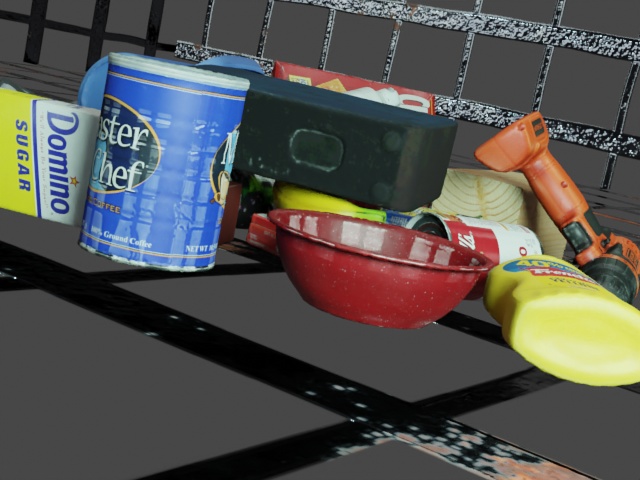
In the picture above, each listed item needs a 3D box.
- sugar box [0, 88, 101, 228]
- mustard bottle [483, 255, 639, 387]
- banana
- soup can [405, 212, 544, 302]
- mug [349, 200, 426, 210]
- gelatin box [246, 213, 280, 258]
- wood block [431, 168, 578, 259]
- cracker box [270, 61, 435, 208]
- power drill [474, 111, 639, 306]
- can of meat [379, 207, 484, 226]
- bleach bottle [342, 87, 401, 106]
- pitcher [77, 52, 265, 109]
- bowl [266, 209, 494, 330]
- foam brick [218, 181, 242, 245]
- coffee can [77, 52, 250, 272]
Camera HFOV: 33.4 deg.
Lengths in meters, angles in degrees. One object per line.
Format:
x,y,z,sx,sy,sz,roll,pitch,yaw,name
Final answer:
-0.250,-0.073,0.856,0.176,0.093,0.048,13,10,14,sugar box
0.166,0.048,0.751,0.096,0.058,0.191,11,9,-2,mustard bottle
-0.007,-0.035,0.908,0.069,0.037,0.198,11,12,-18,banana
0.122,0.016,0.861,0.102,0.068,0.069,7,10,-32,soup can
0.063,-0.039,1.078,0.093,0.081,0.117,10,9,-8,mug
-0.006,0.001,0.910,0.089,0.030,0.073,1,15,-40,gelatin box
0.194,-0.022,1.119,0.090,0.091,0.205,16,10,26,wood block
0.036,-0.125,1.327,0.213,0.164,0.072,10,-35,-11,cracker box
0.212,-0.019,0.934,0.187,0.057,0.184,56,22,1,power drill
0.097,0.000,0.968,0.084,0.057,0.102,12,8,16,can of meat
-0.012,-0.120,1.205,0.250,0.068,0.103,-24,20,-25,bleach bottle
-0.172,-0.159,1.266,0.145,0.149,0.242,14,6,19,pitcher
0.037,0.023,0.746,0.162,0.055,0.162,11,9,-2,bowl
-0.102,-0.025,0.873,0.051,0.053,0.078,13,9,12,foam brick
-0.114,-0.057,0.778,0.103,0.140,0.103,11,9,-2,coffee can
